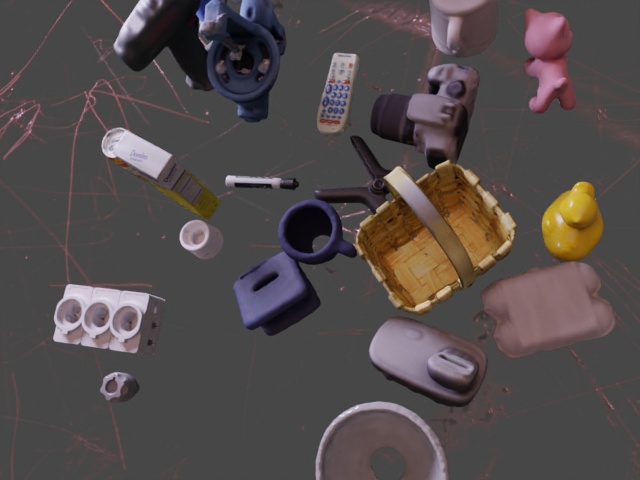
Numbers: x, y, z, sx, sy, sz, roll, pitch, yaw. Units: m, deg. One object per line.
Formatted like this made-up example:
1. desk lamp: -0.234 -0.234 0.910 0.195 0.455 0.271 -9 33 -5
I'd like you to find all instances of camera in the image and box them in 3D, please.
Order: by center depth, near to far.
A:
1. camera: 0.150 -0.191 0.836 0.136 0.101 0.143 16 80 18

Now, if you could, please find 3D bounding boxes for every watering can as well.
1. watering can: 0.204 -0.365 0.820 0.100 0.194 0.173 -13 72 11

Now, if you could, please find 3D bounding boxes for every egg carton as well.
1. egg carton: 0.291 0.088 0.739 0.150 0.069 0.107 -18 71 9

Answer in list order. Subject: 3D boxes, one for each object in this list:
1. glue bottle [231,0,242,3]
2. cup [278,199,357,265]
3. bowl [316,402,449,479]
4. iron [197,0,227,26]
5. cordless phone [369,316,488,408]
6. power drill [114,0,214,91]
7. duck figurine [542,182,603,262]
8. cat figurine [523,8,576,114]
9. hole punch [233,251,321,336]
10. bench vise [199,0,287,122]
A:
1. glue bottle: -0.146 -0.467 0.951 0.078 0.173 0.037 -15 72 10
2. cup: 0.008 0.003 0.823 0.117 0.095 0.092 25 82 20
3. bowl: 0.082 0.294 0.734 0.167 0.075 0.167 -4 74 14
4. iron: -0.235 -0.509 1.002 0.118 0.142 0.258 -19 71 9
5. cordless phone: 0.129 0.145 0.704 0.147 0.185 0.094 18 80 19
6. power drill: -0.205 -0.339 0.912 0.229 0.209 0.075 -43 69 0
7. duck figurine: 0.335 -0.027 0.751 0.077 0.086 0.105 14 79 18
8. cat figurine: 0.323 -0.259 0.801 0.067 0.118 0.128 -10 73 12
9. hole punch: -0.070 0.074 0.825 0.108 0.091 0.101 -33 69 4
10. bench vise: -0.130 -0.314 0.879 0.121 0.220 0.207 -14 72 11
